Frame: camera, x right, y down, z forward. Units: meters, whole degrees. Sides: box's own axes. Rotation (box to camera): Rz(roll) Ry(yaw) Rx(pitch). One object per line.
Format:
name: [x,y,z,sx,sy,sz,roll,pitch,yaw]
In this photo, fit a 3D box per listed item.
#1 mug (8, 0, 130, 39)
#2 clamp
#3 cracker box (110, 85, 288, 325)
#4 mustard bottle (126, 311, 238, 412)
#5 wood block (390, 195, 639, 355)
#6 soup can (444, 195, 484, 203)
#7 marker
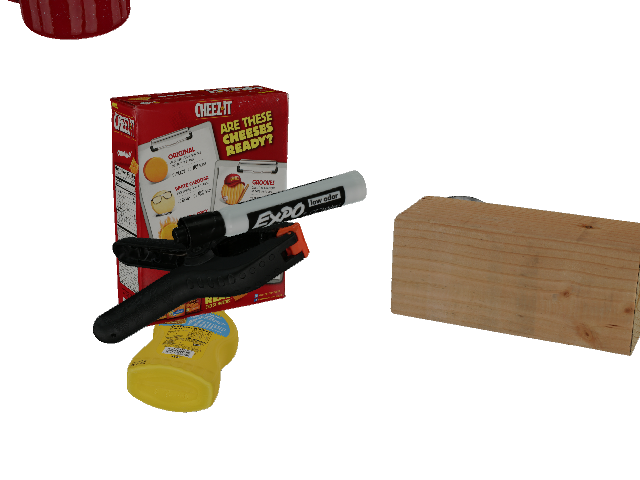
mug: [-0.197,-0.201,0.790,0.117,0.081,0.093,1,36,1]
clamp: [-0.096,0.027,0.820,0.172,0.039,0.120,-12,40,17]
cracker box: [-0.117,-0.038,1.044,0.163,0.214,0.072,-10,20,-33]
mustard bottle: [-0.144,0.117,1.197,0.096,0.058,0.191,8,25,6]
wood block: [0.173,0.025,0.915,0.206,0.090,0.090,9,19,24]
soup can: [0.155,0.010,1.194,0.068,0.102,0.068,-4,30,2]
marker: [-0.029,-0.018,0.619,0.120,0.020,0.020,-16,7,-25]
